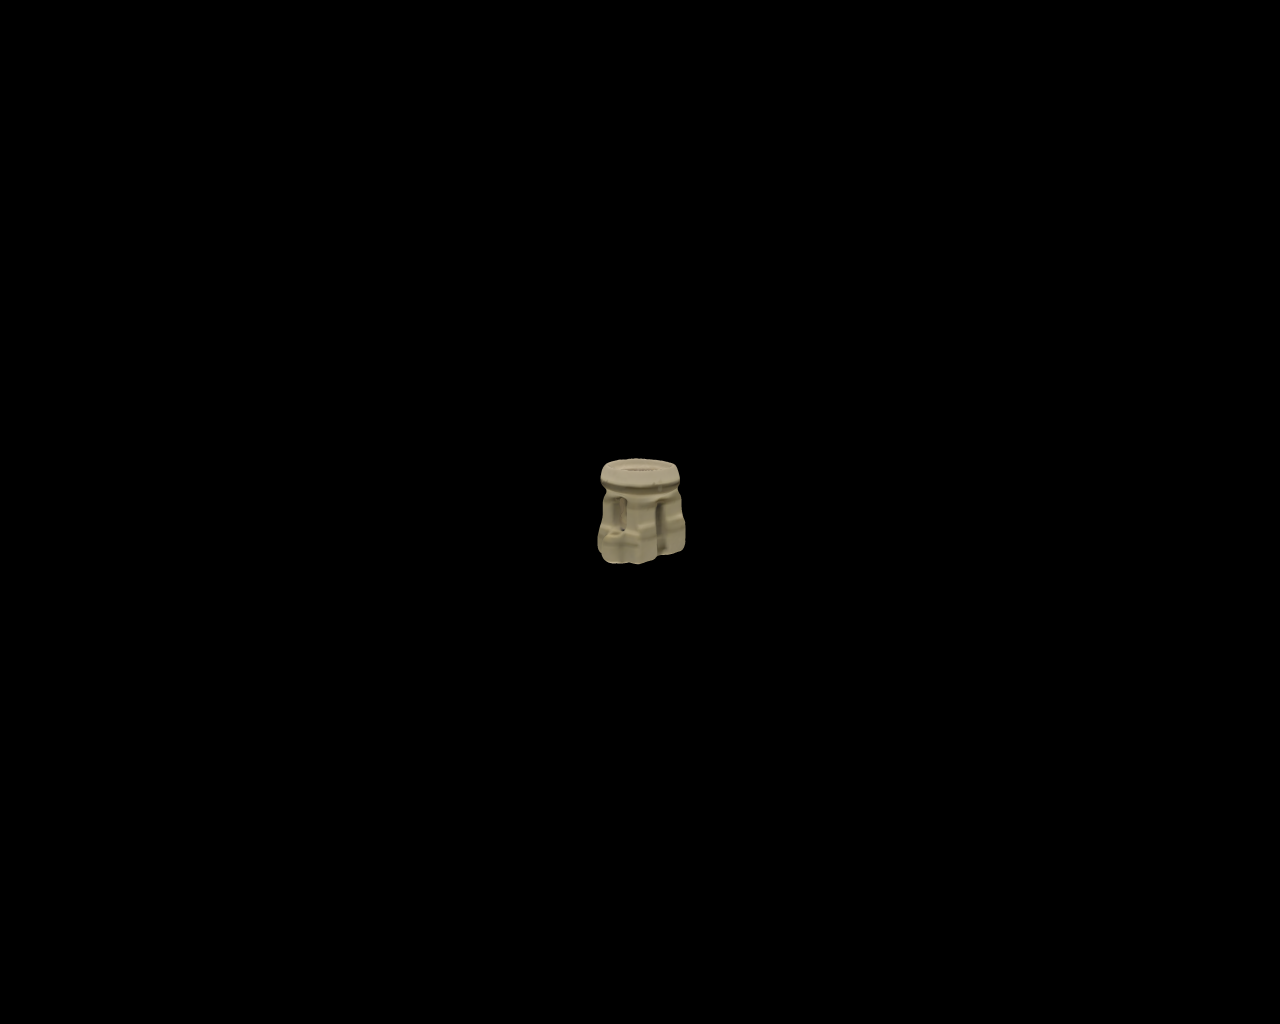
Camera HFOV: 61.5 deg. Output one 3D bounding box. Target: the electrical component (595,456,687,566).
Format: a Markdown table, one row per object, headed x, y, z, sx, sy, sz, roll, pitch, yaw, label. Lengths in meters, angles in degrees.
| x | y | z | sx | sy | sz | roll | pitch | yaw | label |
| --- | --- | --- | --- | --- | --- | --- | --- | --- | --- |
| 0.001 | -0.003 | 0.650 | 0.048 | 0.055 | 0.066 | 14 | 20 | 42 | electrical component |
